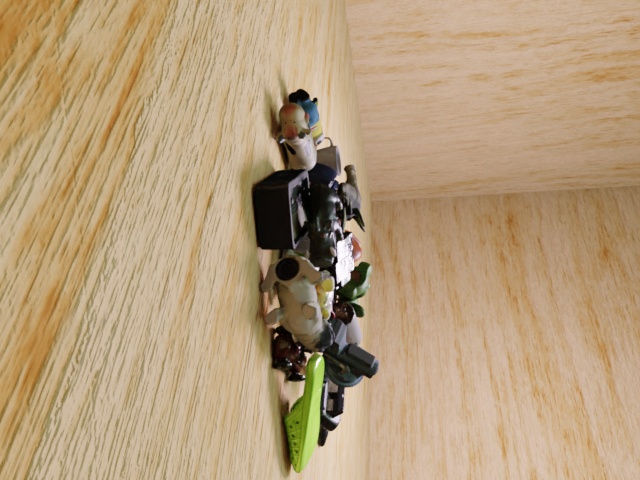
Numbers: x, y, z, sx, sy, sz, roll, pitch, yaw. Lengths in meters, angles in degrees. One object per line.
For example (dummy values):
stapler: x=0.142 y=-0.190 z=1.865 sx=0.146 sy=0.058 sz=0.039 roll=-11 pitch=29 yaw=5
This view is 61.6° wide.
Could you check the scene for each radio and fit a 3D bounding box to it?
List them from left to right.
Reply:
radio: x=-0.070 y=-0.069 z=1.107 sx=0.229 sy=0.073 sz=0.131 roll=-64 pitch=151 yaw=-74

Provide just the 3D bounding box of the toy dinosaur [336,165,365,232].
toy dinosaur: x=0.077 y=-0.118 z=1.581 sx=0.471 sy=0.105 sz=0.198 roll=40 pitch=33 yaw=-76

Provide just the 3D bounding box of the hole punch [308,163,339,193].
hole punch: x=-0.015 y=-0.155 z=1.366 sx=0.142 sy=0.116 sz=0.092 roll=-68 pitch=145 yaw=-69

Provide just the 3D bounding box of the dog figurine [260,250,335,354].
dog figurine: x=-0.033 y=0.127 z=1.082 sx=0.190 sy=0.121 sz=0.172 roll=58 pitch=36 yaw=-60

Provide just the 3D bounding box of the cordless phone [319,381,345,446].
cordless phone: x=0.020 y=0.487 z=1.526 sx=0.147 sy=0.089 sz=0.184 roll=-83 pitch=177 yaw=-50

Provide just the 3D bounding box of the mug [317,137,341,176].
mug: x=-0.001 y=-0.222 z=1.463 sx=0.081 sy=0.107 sz=0.109 roll=-57 pitch=139 yaw=-75

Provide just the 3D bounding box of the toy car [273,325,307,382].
toy car: x=-0.058 y=0.249 z=1.162 sx=0.202 sy=0.053 sz=0.089 roll=66 pitch=20 yaw=-61

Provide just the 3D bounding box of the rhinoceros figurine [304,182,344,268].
rhinoceros figurine: x=0.008 y=-0.029 z=1.133 sx=0.112 sy=0.073 sz=0.190 roll=71 pitch=19 yaw=-64

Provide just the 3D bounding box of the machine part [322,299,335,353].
machine part: x=0.015 y=0.244 z=1.577 sx=0.179 sy=0.056 sz=0.179 roll=-5 pitch=91 yaw=-80

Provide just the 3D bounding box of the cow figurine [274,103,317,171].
cow figurine: x=-0.055 y=-0.233 z=1.241 sx=0.194 sy=0.086 sz=0.127 roll=76 pitch=9 yaw=-53

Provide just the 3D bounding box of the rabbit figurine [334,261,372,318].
rabbit figurine: x=0.098 y=0.165 z=1.636 sx=0.170 sy=0.121 sz=0.159 roll=94 pitch=-7 yaw=-49

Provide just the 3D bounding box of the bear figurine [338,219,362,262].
bear figurine: x=0.052 y=-0.006 z=1.778 sx=0.120 sy=0.132 sz=0.195 roll=-36 pitch=96 yaw=-38

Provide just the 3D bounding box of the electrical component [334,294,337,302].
electrical component: x=0.028 y=0.180 z=1.689 sx=0.075 sy=0.048 sz=0.119 roll=-23 pitch=111 yaw=-79

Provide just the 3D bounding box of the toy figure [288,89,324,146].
toy figure: x=-0.035 y=-0.311 z=1.376 sx=0.180 sy=0.082 sz=0.089 roll=68 pitch=23 yaw=-56

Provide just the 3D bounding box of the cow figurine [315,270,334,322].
cow figurine: x=-0.004 y=0.156 z=1.248 sx=0.098 sy=0.068 sz=0.167 roll=-40 pitch=139 yaw=-79

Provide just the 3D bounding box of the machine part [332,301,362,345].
machine part: x=0.070 y=0.241 z=1.509 sx=0.243 sy=0.079 sz=0.079 roll=68 pitch=21 yaw=-56

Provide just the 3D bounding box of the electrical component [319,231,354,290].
electrical component: x=0.038 y=0.053 z=1.328 sx=0.115 sy=0.058 sz=0.134 roll=-29 pitch=120 yaw=-58

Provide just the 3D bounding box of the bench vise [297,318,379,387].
bench vise: x=0.024 y=0.306 z=1.373 sx=0.240 sy=0.224 sz=0.129 roll=121 pitch=-14 yaw=-47
